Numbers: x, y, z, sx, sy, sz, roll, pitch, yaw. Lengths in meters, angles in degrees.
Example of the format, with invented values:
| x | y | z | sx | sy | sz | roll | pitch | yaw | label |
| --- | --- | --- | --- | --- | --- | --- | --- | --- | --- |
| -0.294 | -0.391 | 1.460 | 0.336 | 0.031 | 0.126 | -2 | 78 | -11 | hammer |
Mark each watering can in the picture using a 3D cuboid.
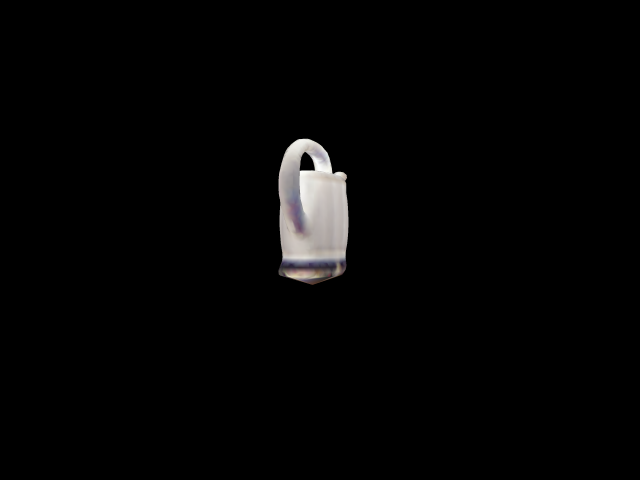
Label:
| x | y | z | sx | sy | sz | roll | pitch | yaw | label |
| --- | --- | --- | --- | --- | --- | --- | --- | --- | --- |
| 0.003 | -0.043 | 0.850 | 0.104 | 0.225 | 0.347 | -1 | -2 | 16 | watering can |
